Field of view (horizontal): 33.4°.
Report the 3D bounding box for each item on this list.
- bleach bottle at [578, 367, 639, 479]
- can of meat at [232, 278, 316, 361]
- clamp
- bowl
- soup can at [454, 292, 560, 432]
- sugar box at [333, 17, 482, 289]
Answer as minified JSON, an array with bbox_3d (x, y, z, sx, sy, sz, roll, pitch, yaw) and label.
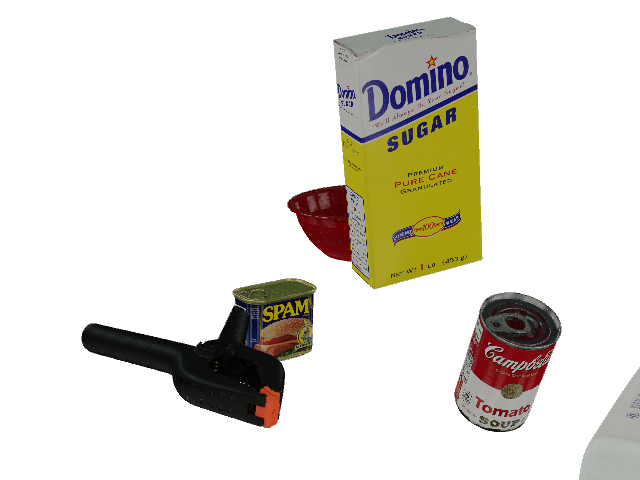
[{"bbox_3d":[0.246,0.097,0.651,0.103,0.068,0.250,18,29,29],"label":"bleach bottle"},{"bbox_3d":[-0.056,0.098,1.292,0.101,0.084,0.058,-10,19,-36],"label":"can of meat"},{"bbox_3d":[-0.087,0.103,0.921,0.164,0.036,0.210,-9,21,-39],"label":"clamp"},{"bbox_3d":[0.048,-0.016,1.084,0.162,0.055,0.162,-3,14,1],"label":"bowl"},{"bbox_3d":[0.156,0.104,0.904,0.068,0.102,0.068,7,37,-5],"label":"soup can"},{"bbox_3d":[0.064,-0.061,0.754,0.093,0.176,0.048,-15,29,-18],"label":"sugar box"}]
